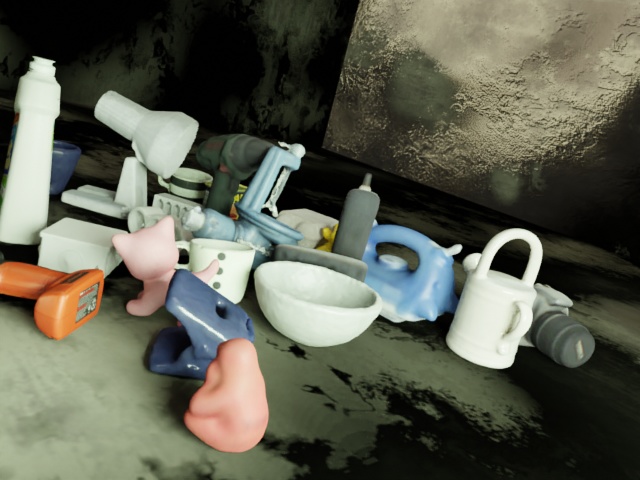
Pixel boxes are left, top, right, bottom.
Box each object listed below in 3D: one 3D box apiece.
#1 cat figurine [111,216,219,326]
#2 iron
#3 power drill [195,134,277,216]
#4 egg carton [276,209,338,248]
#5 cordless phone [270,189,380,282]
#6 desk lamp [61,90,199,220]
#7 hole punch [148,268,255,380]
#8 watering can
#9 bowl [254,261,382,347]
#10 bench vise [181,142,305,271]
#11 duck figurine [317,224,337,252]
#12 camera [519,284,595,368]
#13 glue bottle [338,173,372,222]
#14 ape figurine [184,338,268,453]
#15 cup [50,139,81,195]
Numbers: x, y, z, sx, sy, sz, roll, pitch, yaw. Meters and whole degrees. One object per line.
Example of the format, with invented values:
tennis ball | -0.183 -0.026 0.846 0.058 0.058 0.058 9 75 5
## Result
cat figurine | -0.181 0.033 0.680 0.128 0.118 0.067 15 13 0
iron | 0.113 0.036 0.940 0.257 0.141 0.119 25 17 37
power drill | -0.156 -0.087 0.998 0.076 0.208 0.228 4 18 -39
egg carton | -0.027 -0.018 1.159 0.107 0.069 0.151 21 15 23
cordless phone | 0.008 0.003 0.863 0.148 0.185 0.094 12 14 -11
desk lamp | -0.340 -0.150 1.041 0.203 0.213 0.118 15 13 0
hole punch | -0.116 0.086 0.594 0.101 0.091 0.108 12 14 -12
watering can | 0.253 0.073 0.829 0.101 0.194 0.172 5 17 -36
bowl | -0.009 0.089 0.733 0.167 0.075 0.167 14 13 -3
bench vise | -0.095 -0.044 0.865 0.121 0.220 0.208 23 15 29
duck figurine | 0.041 0.013 1.074 0.104 0.086 0.078 22 15 28
camera | 0.350 0.132 0.898 0.143 0.101 0.136 10 14 -21
glue bottle | 0.083 -0.058 1.218 0.078 0.173 0.037 19 14 18
ape figurine | -0.075 0.124 0.482 0.075 0.092 0.078 26 18 39
cup | -0.503 -0.132 1.049 0.091 0.095 0.118 23 15 29
